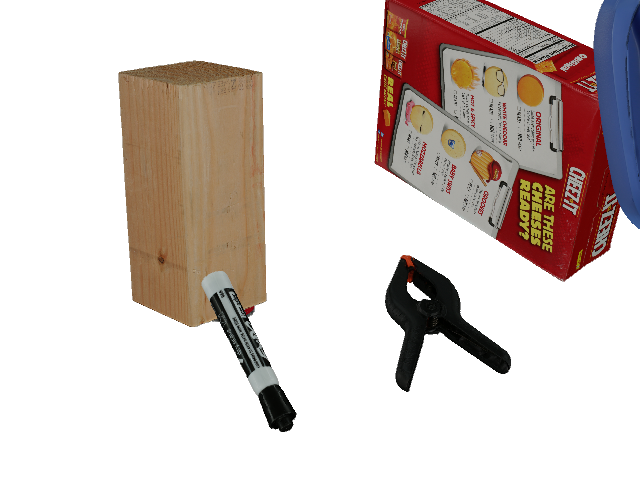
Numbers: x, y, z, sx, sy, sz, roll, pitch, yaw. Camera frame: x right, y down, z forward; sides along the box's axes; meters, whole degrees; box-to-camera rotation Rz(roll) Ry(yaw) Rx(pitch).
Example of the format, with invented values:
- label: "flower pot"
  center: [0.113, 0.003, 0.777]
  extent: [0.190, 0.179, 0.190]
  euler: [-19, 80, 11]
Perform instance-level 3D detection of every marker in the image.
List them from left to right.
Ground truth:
- label: "marker"
  center: [-0.046, 0.072, 0.694]
  extent: [0.020, 0.121, 0.020]
  euler: [-22, -31, -14]

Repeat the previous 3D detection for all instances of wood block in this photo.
- label: "wood block"
  center: [-0.109, -0.044, 0.922]
  extent: [0.091, 0.206, 0.090]
  euler: [18, 26, 42]

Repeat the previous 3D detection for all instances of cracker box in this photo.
- label: "cracker box"
  center: [0.143, -0.093, 0.851]
  extent: [0.072, 0.164, 0.214]
  euler: [-29, 47, -33]

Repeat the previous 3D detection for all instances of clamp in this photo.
- label: "clamp"
  center: [0.125, 0.084, 1.110]
  extent: [0.120, 0.171, 0.039]
  euler: [2, -43, -12]

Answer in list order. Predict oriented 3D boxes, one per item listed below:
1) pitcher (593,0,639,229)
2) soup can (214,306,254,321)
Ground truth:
- label: "pitcher"
  center: [0.231, -0.055, 0.594]
  extent: [0.149, 0.243, 0.145]
  euler: [-6, 22, 13]
- label: "soup can"
  center: [-0.111, 0.034, 1.232]
  extent: [0.068, 0.102, 0.068]
  euler: [0, 19, 0]
